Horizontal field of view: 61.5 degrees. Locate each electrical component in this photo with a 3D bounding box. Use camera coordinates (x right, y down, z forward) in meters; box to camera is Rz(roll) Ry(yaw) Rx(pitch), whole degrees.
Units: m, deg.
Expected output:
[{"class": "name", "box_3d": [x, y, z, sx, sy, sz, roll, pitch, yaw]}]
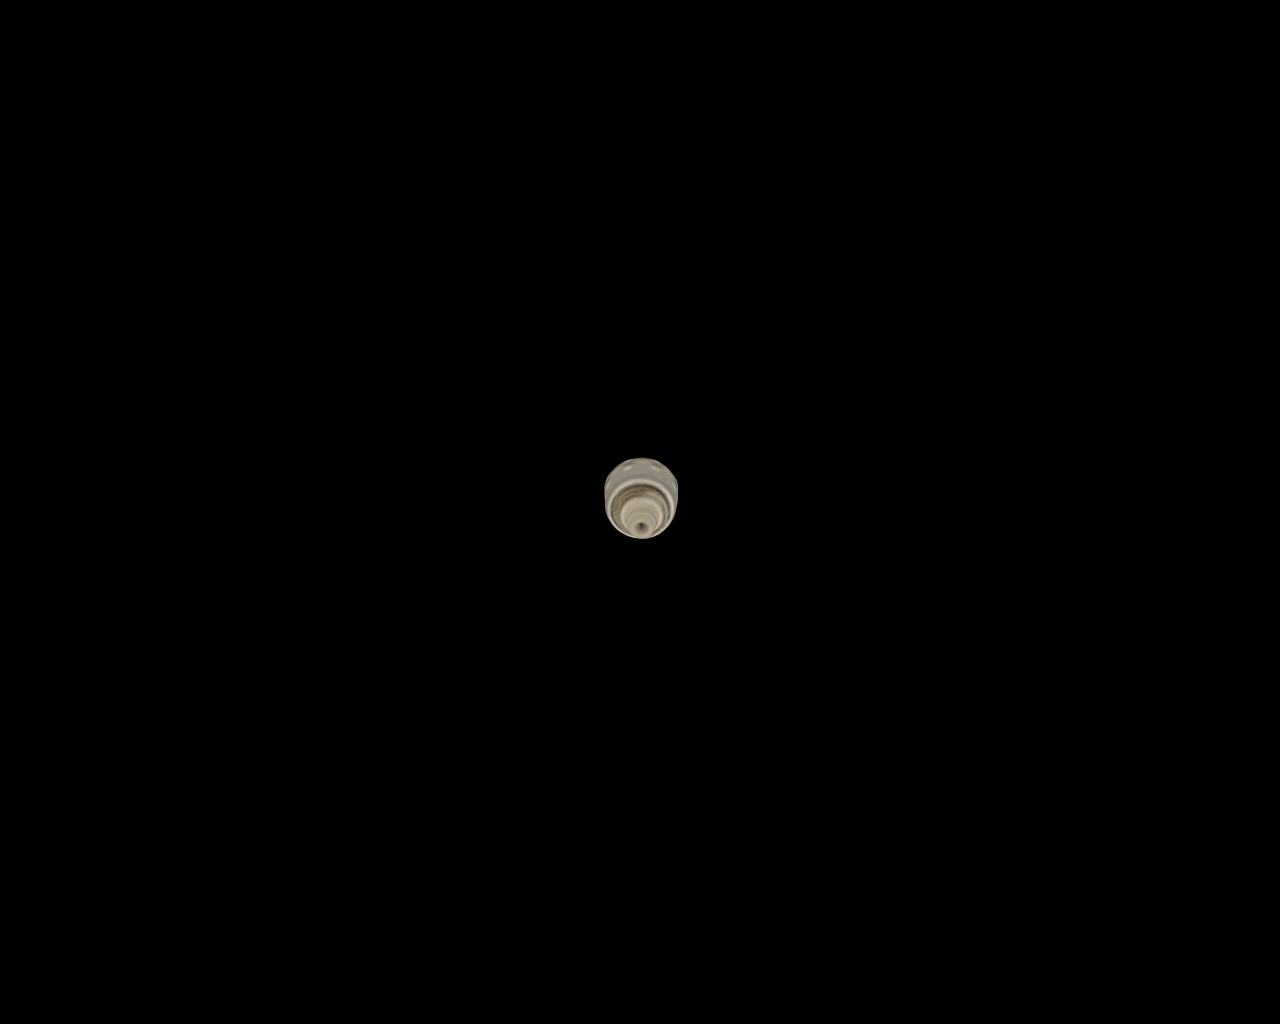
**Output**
[{"class": "electrical component", "box_3d": [0.001, -0.003, 0.650, 0.048, 0.048, 0.062, 0, 24, 0]}]
